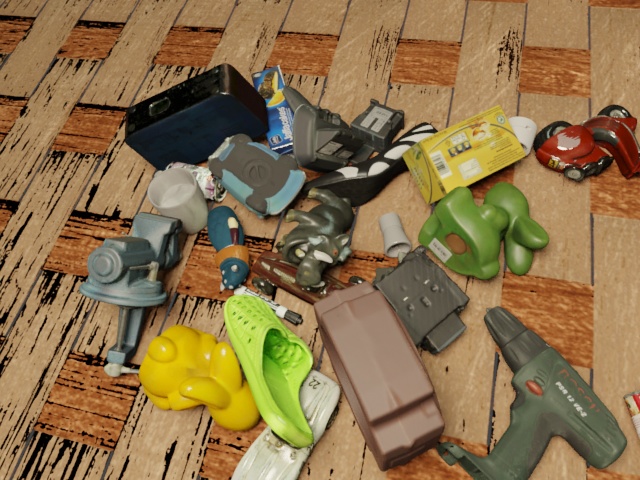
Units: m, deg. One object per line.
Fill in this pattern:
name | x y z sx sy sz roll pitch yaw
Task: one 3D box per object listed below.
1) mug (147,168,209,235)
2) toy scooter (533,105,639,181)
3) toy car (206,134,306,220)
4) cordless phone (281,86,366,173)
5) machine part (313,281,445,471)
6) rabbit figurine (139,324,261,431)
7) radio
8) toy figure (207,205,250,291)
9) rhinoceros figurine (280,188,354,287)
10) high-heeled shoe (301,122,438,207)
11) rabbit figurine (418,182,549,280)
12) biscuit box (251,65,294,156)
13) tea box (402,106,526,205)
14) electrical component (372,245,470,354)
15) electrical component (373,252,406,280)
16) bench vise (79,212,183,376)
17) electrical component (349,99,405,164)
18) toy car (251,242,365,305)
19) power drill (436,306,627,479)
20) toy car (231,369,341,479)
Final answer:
mug | -0.237 -0.062 0.900 0.110 0.107 0.081 37 70 29
toy scooter | 0.448 -0.143 0.863 0.184 0.075 0.135 -20 61 -8
toy car | -0.107 -0.097 0.901 0.162 0.102 0.109 31 71 12
cordless phone | -0.023 -0.205 0.909 0.089 0.146 0.184 -44 71 23
machine part | 0.071 0.168 0.666 0.087 0.200 0.202 -24 59 -8
rabbit figurine | -0.149 0.189 0.733 0.173 0.162 0.122 37 58 7
radio | -0.217 -0.205 0.934 0.230 0.131 0.073 -20 61 18
toy figure | -0.145 0.014 0.868 0.058 0.064 0.154 -12 57 -14
rhinoceros figurine | -0.002 -0.002 0.816 0.112 0.073 0.190 24 39 4
high-heeled shoe | 0.090 -0.139 0.911 0.249 0.086 0.145 -2 59 1
rabbit figurine | 0.262 -0.027 0.803 0.170 0.121 0.159 -34 64 -28
biscuit box | -0.077 -0.229 0.997 0.059 0.062 0.203 -17 59 1
tea box | 0.230 -0.136 0.857 0.170 0.068 0.098 -24 87 -21
electrical component | 0.141 0.092 0.763 0.115 0.058 0.134 -38 79 -17
electrical component | 0.112 0.063 0.821 0.063 0.021 0.094 -2 67 8
bench vise | -0.280 0.080 0.807 0.129 0.224 0.240 11 94 -3
electrical component | 0.091 -0.188 0.958 0.075 0.047 0.119 32 68 24
toy car | -0.016 0.068 0.825 0.202 0.053 0.089 26 70 20
power drill | 0.246 0.221 0.687 0.207 0.085 0.232 -36 64 -21
toy car | -0.044 0.267 0.711 0.074 0.056 0.202 25 67 21
